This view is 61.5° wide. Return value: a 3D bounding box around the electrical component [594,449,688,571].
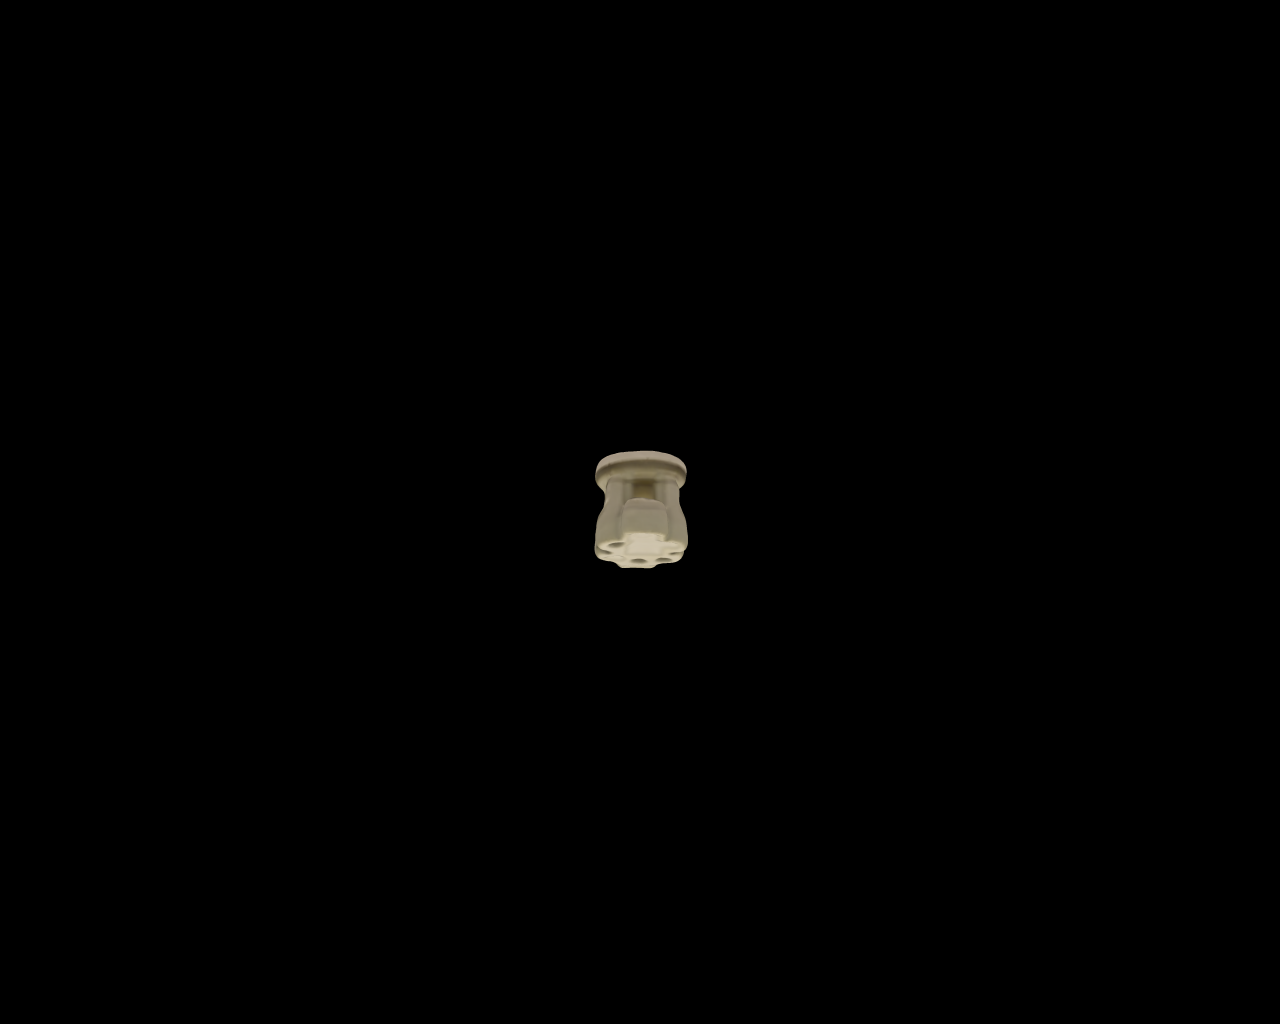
[{"bbox_3d":[0.001,-0.003,0.650,0.058,0.057,0.078,1,-19,-3],"label":"electrical component"}]
